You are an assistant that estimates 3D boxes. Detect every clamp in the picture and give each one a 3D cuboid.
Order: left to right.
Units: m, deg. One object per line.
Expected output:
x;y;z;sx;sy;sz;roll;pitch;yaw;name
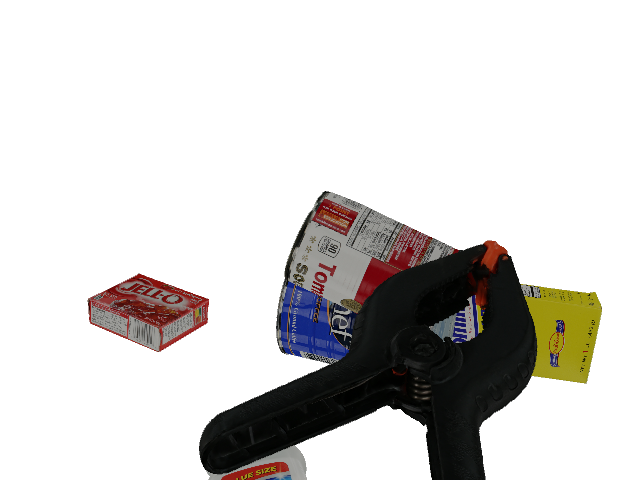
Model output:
0.047;0.064;0.438;0.120;0.039;0.171;33;52;23;clamp

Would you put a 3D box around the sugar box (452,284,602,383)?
0.201;0.093;1.134;0.176;0.093;0.048;6;21;2;sugar box

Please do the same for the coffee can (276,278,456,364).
0.044;0.069;0.966;0.140;0.103;0.102;11;3;18;coffee can

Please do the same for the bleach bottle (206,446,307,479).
-0.051;0.208;0.738;0.102;0.068;0.251;-7;31;-6;bleach bottle

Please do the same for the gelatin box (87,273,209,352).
-0.162;0.066;1.003;0.089;0.030;0.073;18;27;28;gelatin box

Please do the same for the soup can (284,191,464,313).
0.036;0.017;0.707;0.102;0.068;0.068;25;3;7;soup can
